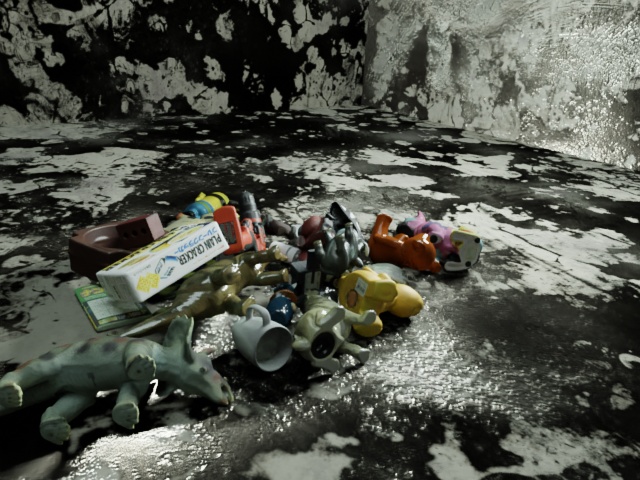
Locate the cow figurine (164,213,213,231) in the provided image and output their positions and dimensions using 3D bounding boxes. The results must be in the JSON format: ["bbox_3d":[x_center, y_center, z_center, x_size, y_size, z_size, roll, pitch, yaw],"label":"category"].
[{"bbox_3d":[-0.322,-0.021,1.383,0.127,0.085,0.195,16,29,25],"label":"cow figurine"}]

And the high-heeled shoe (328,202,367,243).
[{"bbox_3d":[0.051,-0.030,1.363,0.086,0.145,0.248,-31,-1,13],"label":"high-heeled shoe"}]

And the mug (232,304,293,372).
[{"bbox_3d":[-0.113,0.166,0.948,0.081,0.109,0.107,-25,23,-35],"label":"mug"}]

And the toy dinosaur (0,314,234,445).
[{"bbox_3d":[-0.340,0.202,0.819,0.405,0.131,0.192,-3,11,-4],"label":"toy dinosaur"}]

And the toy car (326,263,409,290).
[{"bbox_3d":[0.102,0.081,1.232,0.202,0.056,0.073,4,22,4],"label":"toy car"}]

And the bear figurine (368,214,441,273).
[{"bbox_3d":[0.206,0.010,1.276,0.196,0.120,0.132,-8,44,52],"label":"bear figurine"}]

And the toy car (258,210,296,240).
[{"bbox_3d":[-0.129,-0.039,1.441,0.089,0.053,0.202,21,0,-22],"label":"toy car"}]

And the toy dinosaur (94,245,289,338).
[{"bbox_3d":[-0.214,0.101,1.045,0.199,0.105,0.471,-10,9,33],"label":"toy dinosaur"}]

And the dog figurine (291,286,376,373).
[{"bbox_3d":[-0.013,0.150,0.993,0.172,0.121,0.191,12,7,-38],"label":"dog figurine"}]

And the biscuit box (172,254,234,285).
[{"bbox_3d":[-0.270,0.056,1.237,0.063,0.059,0.203,11,24,17],"label":"biscuit box"}]

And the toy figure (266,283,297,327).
[{"bbox_3d":[-0.079,0.131,1.087,0.064,0.057,0.154,13,18,1],"label":"toy figure"}]

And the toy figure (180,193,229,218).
[{"bbox_3d":[-0.325,-0.080,1.529,0.089,0.082,0.180,7,21,15],"label":"toy figure"}]

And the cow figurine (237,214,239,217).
[{"bbox_3d":[-0.205,-0.026,1.422,0.068,0.098,0.167,-12,7,-22],"label":"cow figurine"}]

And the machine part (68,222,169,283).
[{"bbox_3d":[-0.445,0.029,1.224,0.202,0.087,0.201,17,21,26],"label":"machine part"}]

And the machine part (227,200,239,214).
[{"bbox_3d":[-0.231,-0.084,1.518,0.084,0.039,0.139,6,-10,-16],"label":"machine part"}]

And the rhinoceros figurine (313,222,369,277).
[{"bbox_3d":[0.053,0.023,1.149,0.073,0.112,0.190,-19,6,22],"label":"rhinoceros figurine"}]

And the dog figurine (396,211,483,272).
[{"bbox_3d":[0.305,-0.007,1.411,0.192,0.108,0.219,0,20,-5],"label":"dog figurine"}]

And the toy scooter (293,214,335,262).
[{"bbox_3d":[-0.003,-0.004,1.281,0.075,0.135,0.184,35,41,-19],"label":"toy scooter"}]

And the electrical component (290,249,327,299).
[{"bbox_3d":[-0.025,0.068,1.165,0.075,0.119,0.048,-11,27,-24],"label":"electrical component"}]

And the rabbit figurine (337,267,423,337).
[{"bbox_3d":[0.126,0.124,1.101,0.173,0.121,0.162,7,9,-28],"label":"rabbit figurine"}]
